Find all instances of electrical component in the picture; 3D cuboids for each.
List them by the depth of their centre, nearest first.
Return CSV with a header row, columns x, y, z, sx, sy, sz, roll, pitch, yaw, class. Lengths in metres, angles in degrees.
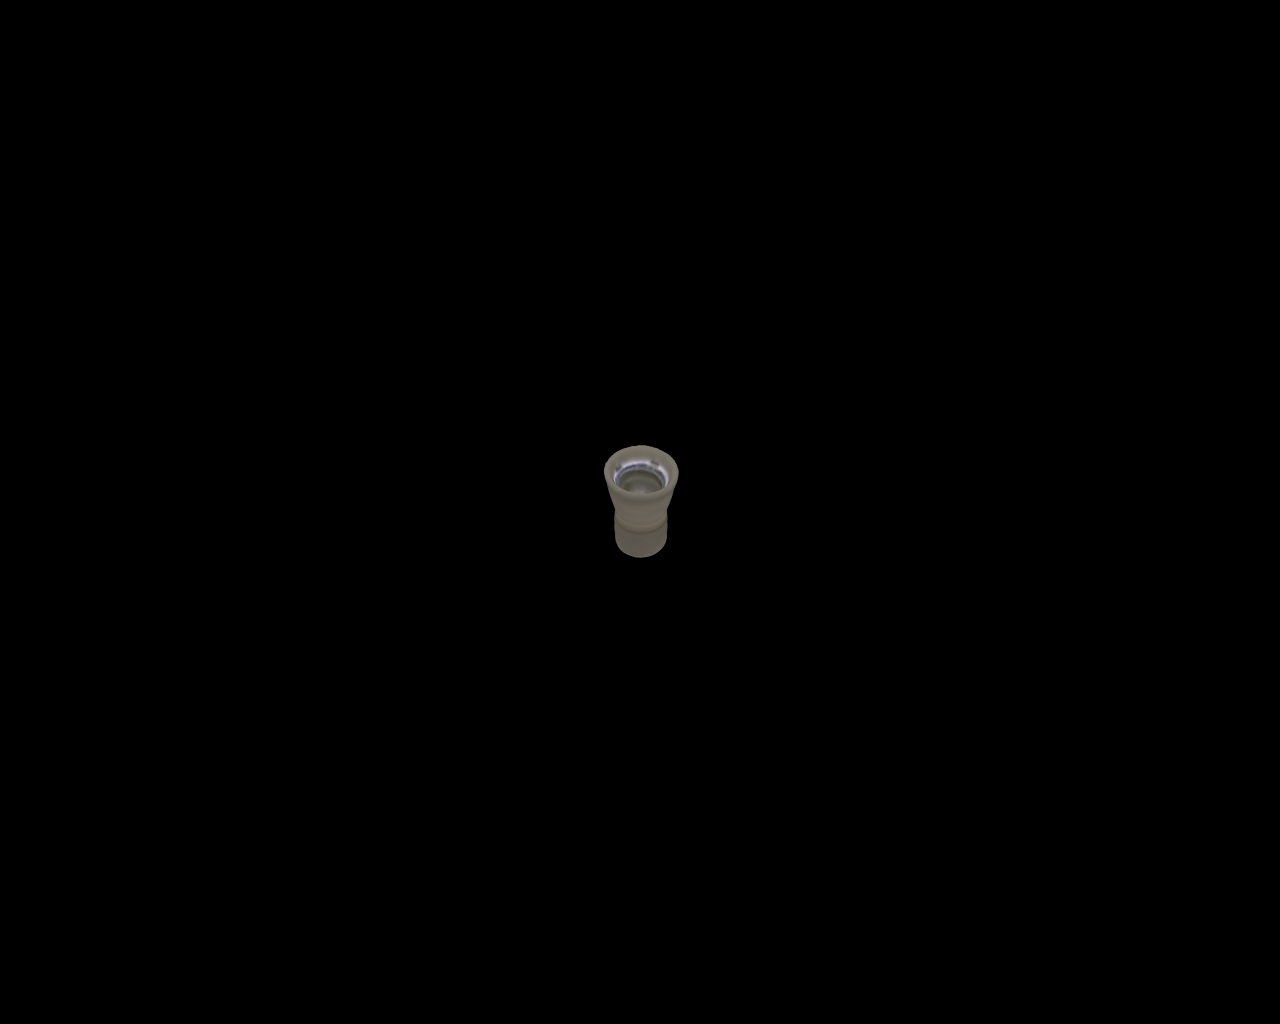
x,y,z,sx,sy,sz,roll,pitch,yaw,class
0.001,-0.003,0.650,0.044,0.044,0.065,0,-44,0,electrical component
